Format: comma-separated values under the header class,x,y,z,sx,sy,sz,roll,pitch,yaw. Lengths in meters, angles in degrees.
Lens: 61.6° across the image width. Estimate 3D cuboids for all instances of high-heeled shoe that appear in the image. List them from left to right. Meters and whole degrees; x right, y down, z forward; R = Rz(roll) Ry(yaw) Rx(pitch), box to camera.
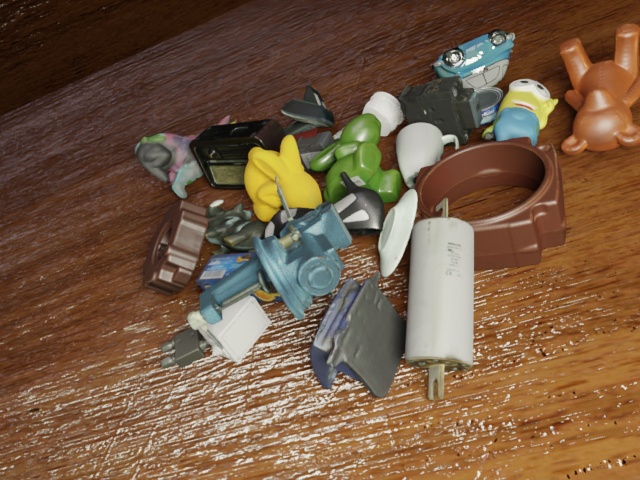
class,x,y,z,sx,sy,sz,roll,pitch,yaw
high-heeled shoe,-0.002,-0.003,0.858,0.248,0.086,0.145,-44,47,24

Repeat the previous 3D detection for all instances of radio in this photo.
class,x,y,z,sx,sy,sz,roll,pitch,yaw
radio,-0.163,-0.178,1.145,0.230,0.131,0.073,3,43,36

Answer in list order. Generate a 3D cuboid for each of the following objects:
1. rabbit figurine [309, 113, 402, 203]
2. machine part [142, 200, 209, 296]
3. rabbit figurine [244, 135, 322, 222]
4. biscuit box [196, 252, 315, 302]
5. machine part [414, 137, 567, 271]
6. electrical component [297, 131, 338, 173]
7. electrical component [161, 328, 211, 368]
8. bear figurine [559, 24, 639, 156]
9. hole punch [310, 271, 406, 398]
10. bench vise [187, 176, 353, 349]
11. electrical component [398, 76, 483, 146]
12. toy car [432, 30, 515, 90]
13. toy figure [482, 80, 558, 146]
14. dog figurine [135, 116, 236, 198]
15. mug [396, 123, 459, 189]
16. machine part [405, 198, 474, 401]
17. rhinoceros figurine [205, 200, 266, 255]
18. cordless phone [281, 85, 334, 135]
class,x,y,z,sx,sy,sz,roll,pitch,yaw
rabbit figurine,0.068,-0.142,0.961,0.159,0.121,0.170,-24,46,42
machine part,-0.263,0.013,0.965,0.179,0.056,0.179,-41,37,40
rabbit figurine,-0.056,-0.106,0.971,0.122,0.162,0.173,-28,38,-21
biscuit box,-0.098,0.060,0.860,0.203,0.062,0.059,-5,42,30
machine part,0.236,-0.055,0.763,0.201,0.087,0.201,-7,42,27
electrical component,0.013,-0.174,1.074,0.119,0.074,0.048,1,44,30
electrical component,-0.204,0.163,0.836,0.094,0.021,0.063,-26,34,3
bear figurine,0.424,-0.222,0.815,0.120,0.131,0.196,-5,35,38
hole punch,0.037,0.118,0.660,0.092,0.115,0.142,-4,41,43
bench vise,-0.068,0.039,0.717,0.241,0.128,0.224,-31,31,-1
electrical component,0.221,-0.229,0.967,0.134,0.114,0.058,1,47,38
toy car,0.309,-0.338,1.056,0.162,0.102,0.109,-19,7,16
toy figure,0.320,-0.190,0.880,0.089,0.082,0.180,-39,21,57
dog figurine,-0.295,-0.221,1.259,0.219,0.191,0.109,-46,30,1
mug,0.182,-0.137,0.916,0.110,0.080,0.107,-6,51,19
machine part,0.142,0.063,0.632,0.079,0.079,0.243,-5,65,30
rhinoceros figurine,-0.163,-0.021,0.997,0.112,0.073,0.191,-45,39,-21
cordless phone,-0.066,-0.252,1.190,0.184,0.088,0.146,-29,1,13
